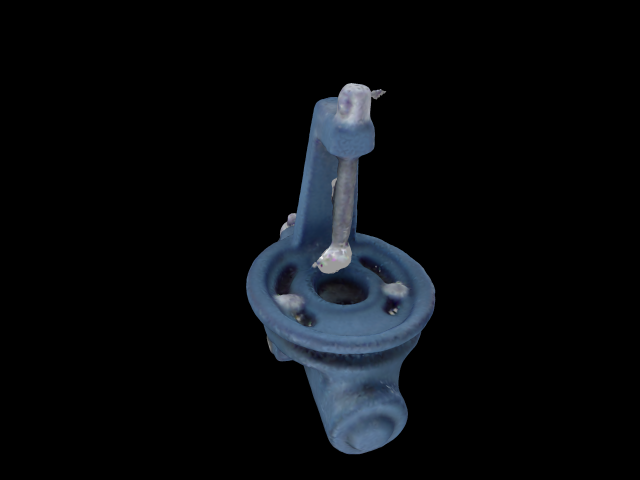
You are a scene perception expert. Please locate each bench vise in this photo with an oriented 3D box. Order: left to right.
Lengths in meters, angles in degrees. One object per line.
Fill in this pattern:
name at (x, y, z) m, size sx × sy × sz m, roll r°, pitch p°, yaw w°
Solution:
bench vise at (-0.007, 0.003, 0.394) m, size 0.122 × 0.220 × 0.206 m, roll -12°, pitch 21°, yaw -31°
